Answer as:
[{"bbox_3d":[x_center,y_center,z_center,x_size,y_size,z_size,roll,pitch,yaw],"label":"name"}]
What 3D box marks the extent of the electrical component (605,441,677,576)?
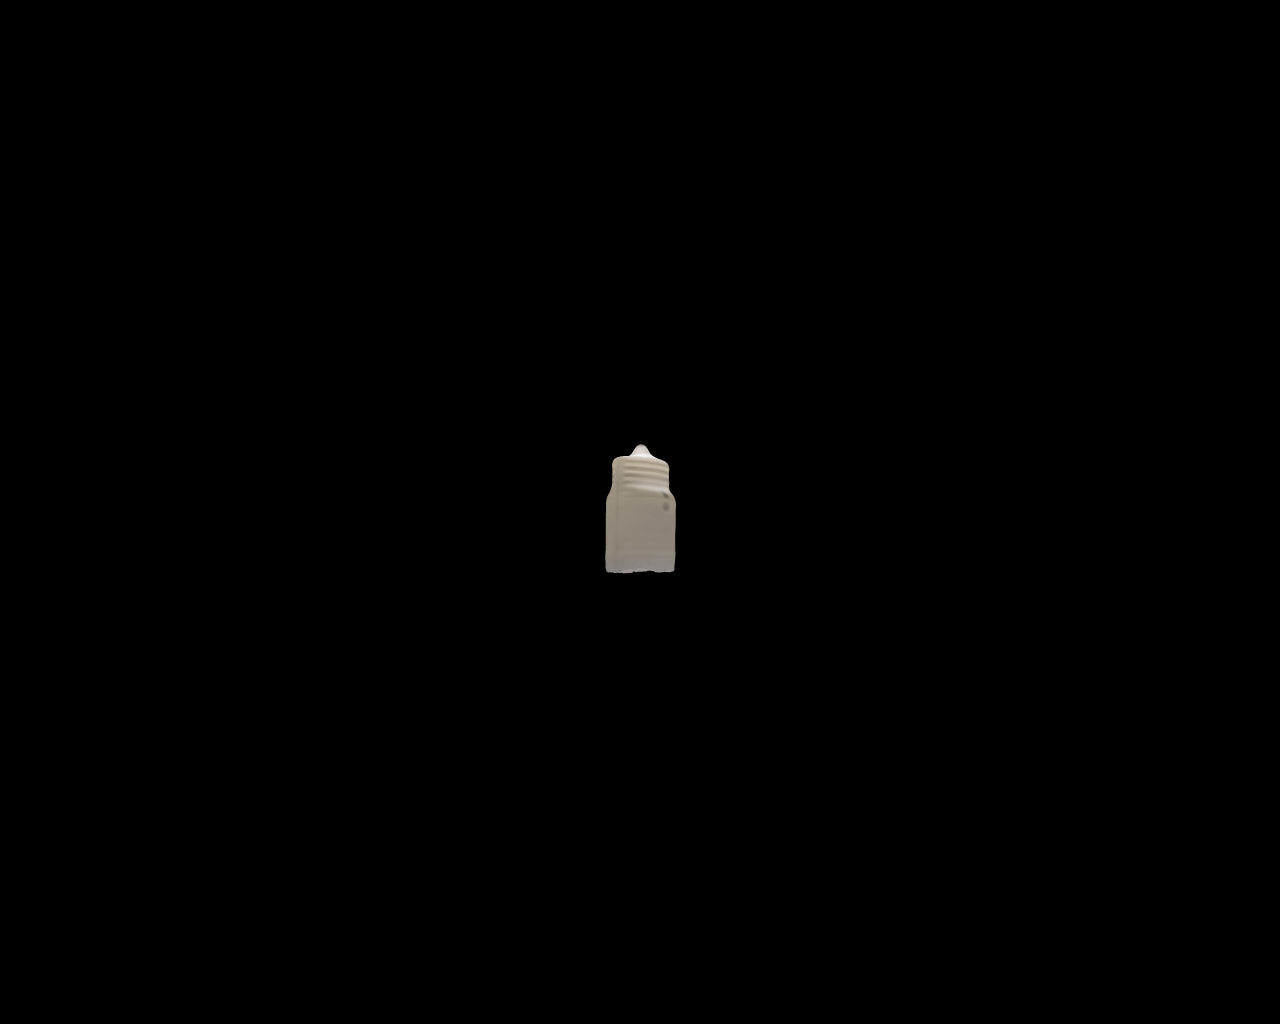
[{"bbox_3d":[0.001,-0.003,0.650,0.043,0.081,0.043,0,-6,0],"label":"electrical component"}]
